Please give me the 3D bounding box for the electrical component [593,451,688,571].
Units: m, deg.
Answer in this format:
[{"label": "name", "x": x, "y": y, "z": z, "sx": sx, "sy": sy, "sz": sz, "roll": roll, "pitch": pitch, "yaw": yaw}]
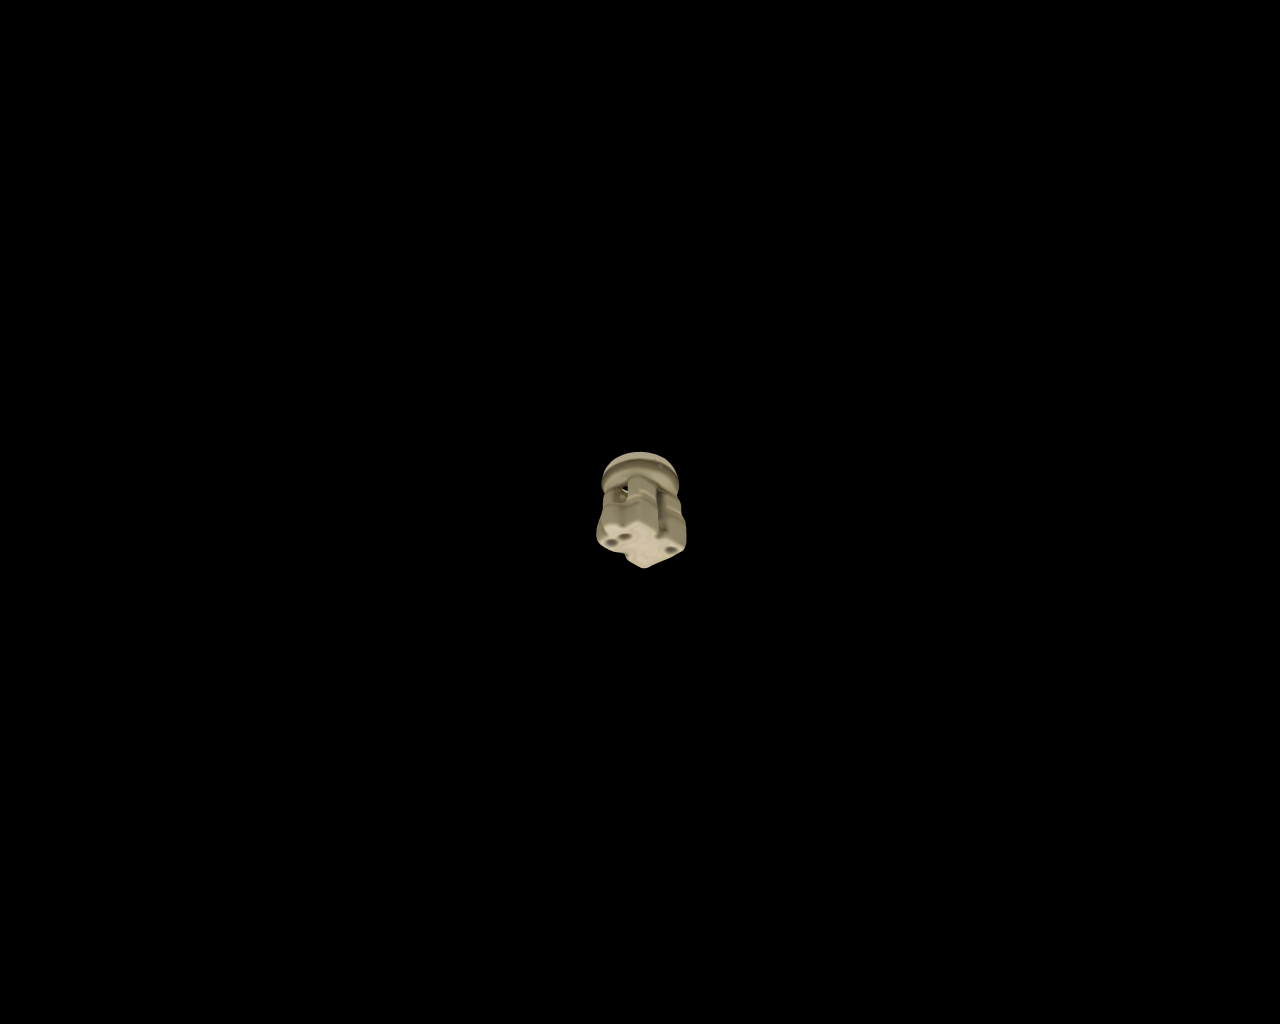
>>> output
[{"label": "electrical component", "x": 0.001, "y": -0.003, "z": 0.650, "sx": 0.048, "sy": 0.055, "sz": 0.066, "roll": -27, "pitch": -44, "yaw": 33}]
